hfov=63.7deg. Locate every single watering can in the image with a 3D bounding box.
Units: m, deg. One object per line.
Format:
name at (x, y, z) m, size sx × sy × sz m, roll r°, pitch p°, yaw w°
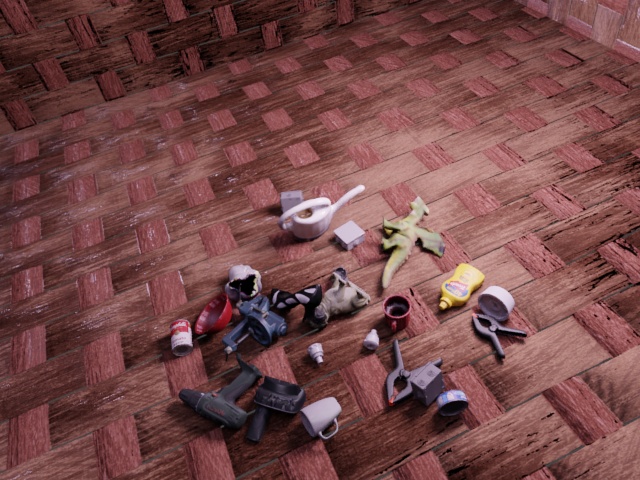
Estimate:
watering can at (0.006, -0.099, 1.961) m, size 0.349 × 0.220 × 0.106 m, roll -19°, pitch 66°, yaw -10°

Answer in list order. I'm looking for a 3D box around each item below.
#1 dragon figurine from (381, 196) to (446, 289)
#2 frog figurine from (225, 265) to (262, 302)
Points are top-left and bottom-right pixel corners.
dragon figurine at (0.340, 0.010, 1.885) m, size 0.243 × 0.119 × 0.420 m, roll 3°, pitch 55°, yaw 2°
frog figurine at (-0.283, 0.155, 1.864) m, size 0.139 × 0.121 × 0.159 m, roll -41°, pitch 16°, yaw -16°
